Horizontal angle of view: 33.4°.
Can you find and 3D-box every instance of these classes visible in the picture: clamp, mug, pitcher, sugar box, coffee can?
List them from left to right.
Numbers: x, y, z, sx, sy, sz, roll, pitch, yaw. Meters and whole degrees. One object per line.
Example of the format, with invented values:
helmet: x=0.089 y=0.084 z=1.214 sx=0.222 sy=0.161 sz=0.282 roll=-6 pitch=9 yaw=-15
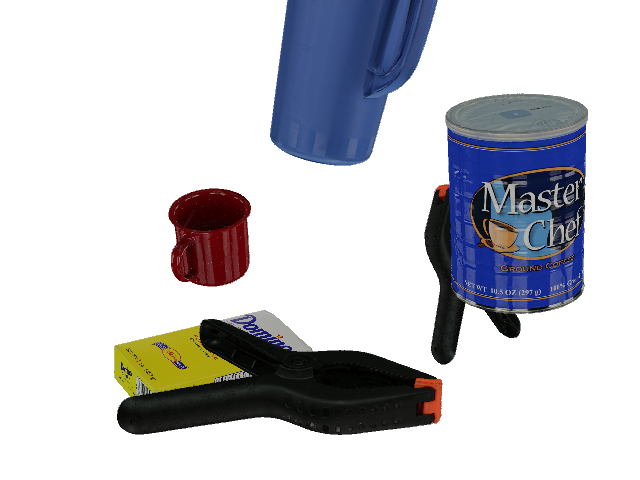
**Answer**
mug: x=-0.129 y=0.005 z=1.214 sx=0.093 sy=0.081 sz=0.117 roll=16 pitch=38 yaw=24
sugar box: x=-0.106 y=0.121 z=1.062 sx=0.175 sy=0.048 sz=0.093 roll=-15 pitch=32 yaw=-31
clamp: x=-0.019 y=0.097 z=0.753 sx=0.210 sy=0.036 sz=0.164 roll=2 pitch=18 yaw=7
pitcher: x=0.029 y=-0.200 z=1.061 sx=0.145 sy=0.243 sz=0.149 roll=11 pitch=19 yaw=-1
clamp: x=0.133 y=0.034 z=1.027 sx=0.039 sy=0.171 sz=0.120 roll=-13 pitch=9 yaw=43
coffee can: x=0.148 y=-0.030 z=0.804 sx=0.103 sy=0.140 sz=0.103 roll=-4 pitch=22 yaw=2
